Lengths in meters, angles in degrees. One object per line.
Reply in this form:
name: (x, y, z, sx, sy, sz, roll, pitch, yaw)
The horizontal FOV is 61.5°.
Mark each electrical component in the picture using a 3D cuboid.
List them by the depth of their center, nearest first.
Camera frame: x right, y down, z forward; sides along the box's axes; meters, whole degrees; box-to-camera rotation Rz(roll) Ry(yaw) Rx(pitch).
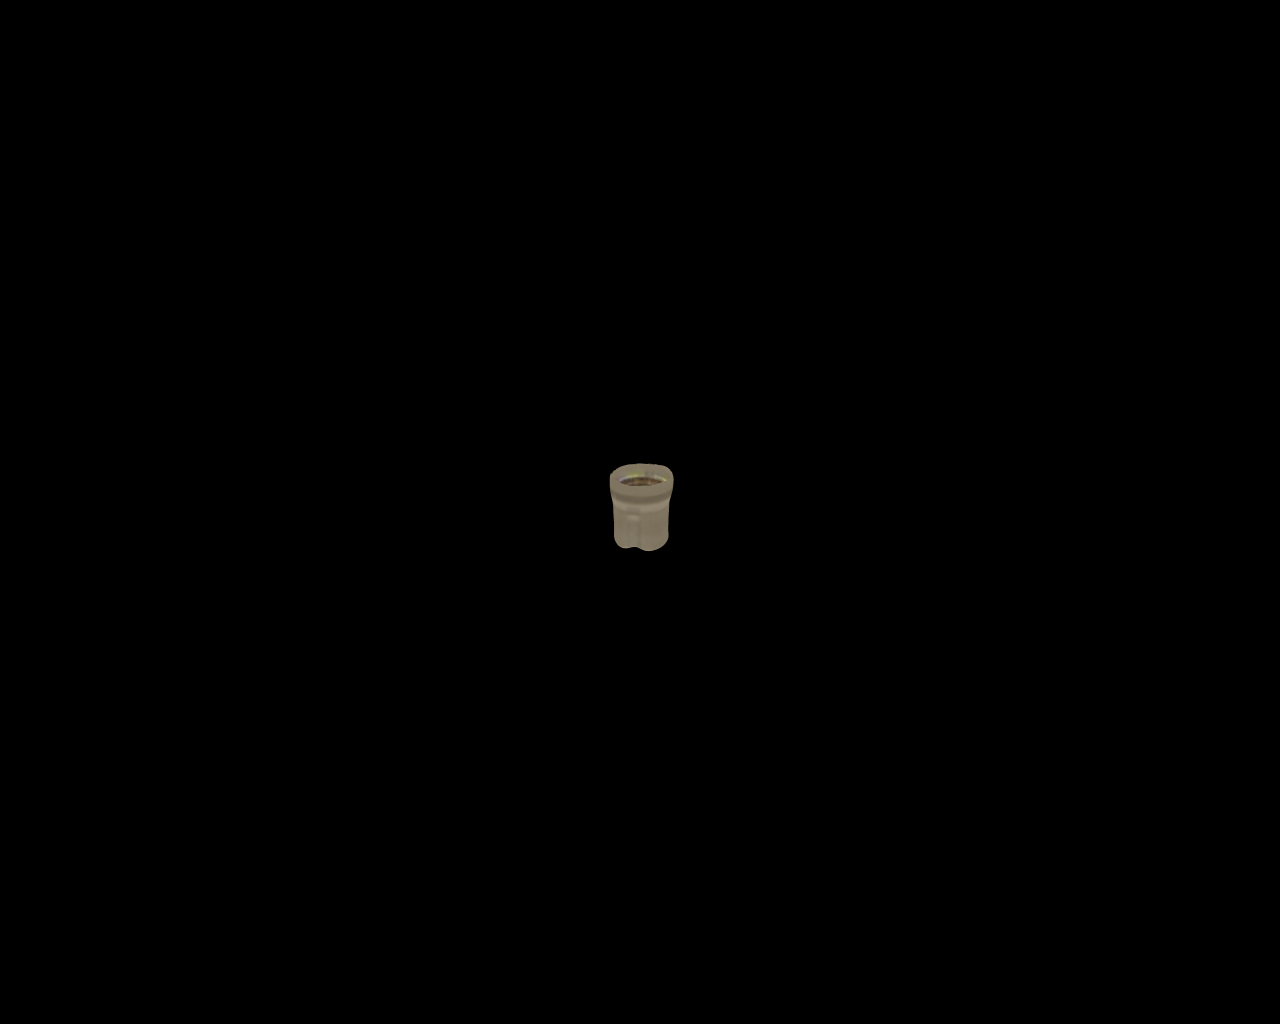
electrical component: (0.001, -0.003, 0.650, 0.040, 0.046, 0.040, 0, 23, 0)
